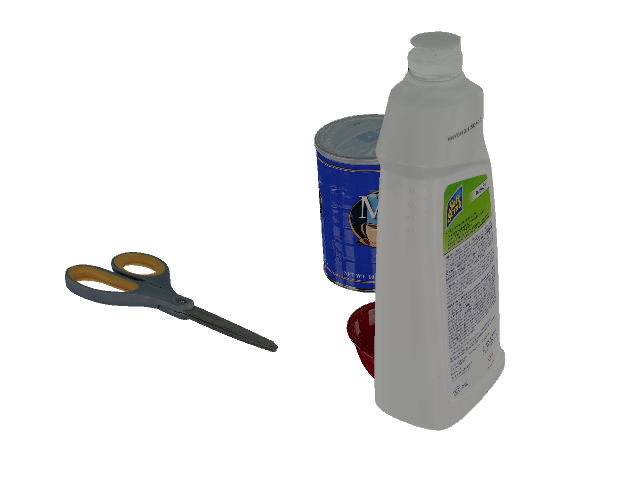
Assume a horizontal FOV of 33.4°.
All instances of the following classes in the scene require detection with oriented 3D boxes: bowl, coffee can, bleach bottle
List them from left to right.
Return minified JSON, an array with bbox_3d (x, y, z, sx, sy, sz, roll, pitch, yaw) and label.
[{"bbox_3d":[0.049,-0.036,1.016,0.103,0.140,0.103,-3,29,2],"label":"coffee can"},{"bbox_3d":[0.105,0.121,1.121,0.162,0.055,0.162,6,24,-3],"label":"bowl"},{"bbox_3d":[0.075,-0.008,0.665,0.068,0.251,0.102,16,35,30],"label":"bleach bottle"}]

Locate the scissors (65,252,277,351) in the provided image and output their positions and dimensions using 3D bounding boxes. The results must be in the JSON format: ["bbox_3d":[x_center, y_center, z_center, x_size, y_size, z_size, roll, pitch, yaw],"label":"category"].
[{"bbox_3d":[-0.114,0.046,0.884,0.202,0.016,0.096,13,24,15],"label":"scissors"}]
